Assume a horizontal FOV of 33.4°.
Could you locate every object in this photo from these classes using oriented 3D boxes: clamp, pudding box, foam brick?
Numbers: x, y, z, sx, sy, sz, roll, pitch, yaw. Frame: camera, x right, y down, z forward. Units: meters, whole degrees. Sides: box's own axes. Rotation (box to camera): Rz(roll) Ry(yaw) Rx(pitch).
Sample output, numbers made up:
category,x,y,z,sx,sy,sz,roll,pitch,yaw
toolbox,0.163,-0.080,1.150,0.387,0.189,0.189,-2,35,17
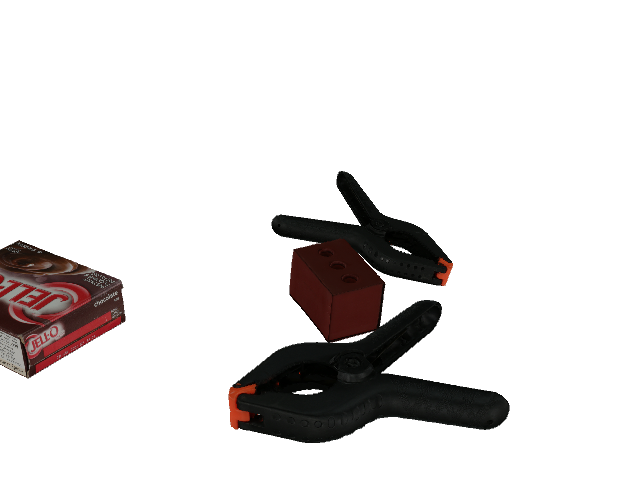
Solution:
category,x,y,z,sx,sy,sz,roll,pitch,yaw
clamp,0.056,-0.004,1.265,0.210,0.036,0.164,34,40,24
pudding box,-0.206,0.045,0.740,0.114,0.039,0.089,16,30,33
clamp,0.024,0.084,0.689,0.171,0.039,0.120,-3,27,-8
foam brick,0.014,0.042,0.922,0.052,0.051,0.078,-13,36,-25
